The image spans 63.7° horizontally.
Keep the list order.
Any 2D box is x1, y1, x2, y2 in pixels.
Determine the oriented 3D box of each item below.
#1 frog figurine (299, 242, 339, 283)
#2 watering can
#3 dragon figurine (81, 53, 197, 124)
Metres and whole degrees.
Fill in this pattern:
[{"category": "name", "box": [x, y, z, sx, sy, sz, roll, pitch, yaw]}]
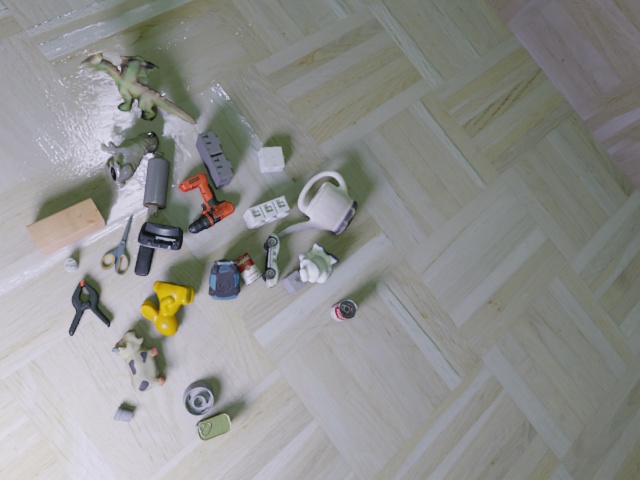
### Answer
[{"category": "frog figurine", "box": [-0.024, 0.104, 1.855, 0.136, 0.121, 0.163, 53, 49, -18]}, {"category": "watering can", "box": [0.006, -0.098, 1.955, 0.224, 0.103, 0.351, 34, 76, -6]}, {"category": "dragon figurine", "box": [-0.618, -0.541, 1.803, 0.409, 0.239, 0.124, 16, 65, -12]}]
